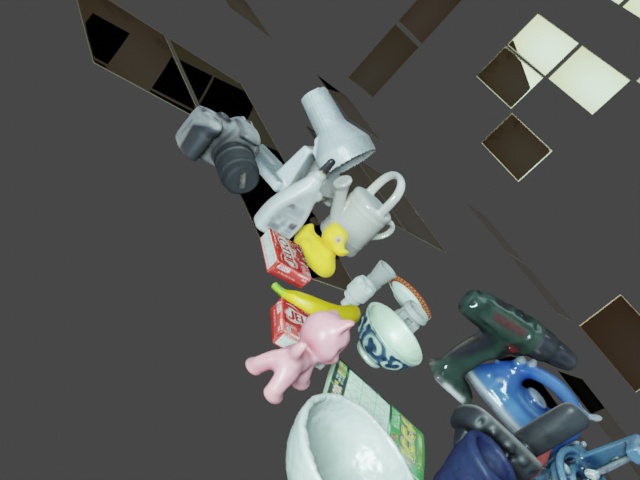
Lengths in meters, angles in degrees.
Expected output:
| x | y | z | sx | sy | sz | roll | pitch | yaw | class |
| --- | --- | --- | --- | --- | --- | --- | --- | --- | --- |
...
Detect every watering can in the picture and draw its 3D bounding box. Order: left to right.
| x | y | z | sx | sy | sz | roll | pitch | yaw | class |
| --- | --- | --- | --- | --- | --- | --- | --- | --- | --- |
| 0.094 | -0.065 | 1.173 | 0.174 | 0.193 | 0.100 | 20 | 31 | -49 | watering can |

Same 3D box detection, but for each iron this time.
| x | y | z | sx | sy | sz | roll | pitch | yaw | class |
| --- | --- | --- | --- | --- | --- | --- | --- | --- | --- |
| 0.431 | 0.317 | 1.156 | 0.258 | 0.141 | 0.119 | 46 | 20 | 3 | iron |

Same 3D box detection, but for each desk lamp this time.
| x | y | z | sx | sy | sz | roll | pitch | yaw | class |
| --- | --- | --- | --- | --- | --- | --- | --- | --- | --- |
| -0.020 | -0.188 | 1.163 | 0.203 | 0.213 | 0.118 | 47 | 20 | 8 | desk lamp |

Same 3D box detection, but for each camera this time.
| x | y | z | sx | sy | sz | roll | pitch | yaw | class |
| --- | --- | --- | --- | --- | --- | --- | --- | --- | --- |
| -0.158 | -0.156 | 0.997 | 0.144 | 0.100 | 0.136 | 26 | 27 | -42 | camera |

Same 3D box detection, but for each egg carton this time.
| x | y | z | sx | sy | sz | roll | pitch | yaw | class |
| --- | --- | --- | --- | --- | --- | --- | --- | --- | --- |
| -0.003 | -0.133 | 1.300 | 0.151 | 0.069 | 0.107 | 14 | 36 | -55 | egg carton |

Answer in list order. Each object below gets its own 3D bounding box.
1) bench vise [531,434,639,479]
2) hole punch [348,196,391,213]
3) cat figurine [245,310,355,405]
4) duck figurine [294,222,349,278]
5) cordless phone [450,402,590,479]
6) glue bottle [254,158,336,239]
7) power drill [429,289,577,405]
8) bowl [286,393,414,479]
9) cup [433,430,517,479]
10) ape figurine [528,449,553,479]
| x | y | z | sx | sy | sz | roll | pitch | yaw | class |
| --- | --- | --- | --- | --- | --- | --- | --- | --- | --- |
| 0.449 | 0.374 | 0.965 | 0.121 | 0.219 | 0.207 | 42 | 20 | -7 | bench vise |
| 0.108 | -0.073 | 1.367 | 0.101 | 0.091 | 0.109 | 44 | 20 | -2 | hole punch |
| -0.011 | 0.129 | 0.698 | 0.067 | 0.117 | 0.128 | 50 | 20 | 15 | cat figurine |
| 0.009 | 0.004 | 1.031 | 0.104 | 0.086 | 0.078 | 53 | 21 | 22 | duck figurine |
| 0.314 | 0.294 | 0.909 | 0.148 | 0.185 | 0.094 | 43 | 20 | -6 | cordless phone |
| -0.033 | -0.073 | 0.972 | 0.078 | 0.173 | 0.037 | 29 | 25 | -38 | glue bottle |
| 0.317 | 0.208 | 1.051 | 0.230 | 0.208 | 0.076 | 43 | 20 | -5 | power drill |
| 0.021 | 0.248 | 0.591 | 0.168 | 0.074 | 0.167 | 38 | 21 | -17 | bowl |
| 0.198 | 0.323 | 0.758 | 0.092 | 0.095 | 0.118 | 44 | 20 | -1 | cup |
| 0.376 | 0.373 | 1.011 | 0.078 | 0.092 | 0.076 | 43 | 20 | -4 | ape figurine |
